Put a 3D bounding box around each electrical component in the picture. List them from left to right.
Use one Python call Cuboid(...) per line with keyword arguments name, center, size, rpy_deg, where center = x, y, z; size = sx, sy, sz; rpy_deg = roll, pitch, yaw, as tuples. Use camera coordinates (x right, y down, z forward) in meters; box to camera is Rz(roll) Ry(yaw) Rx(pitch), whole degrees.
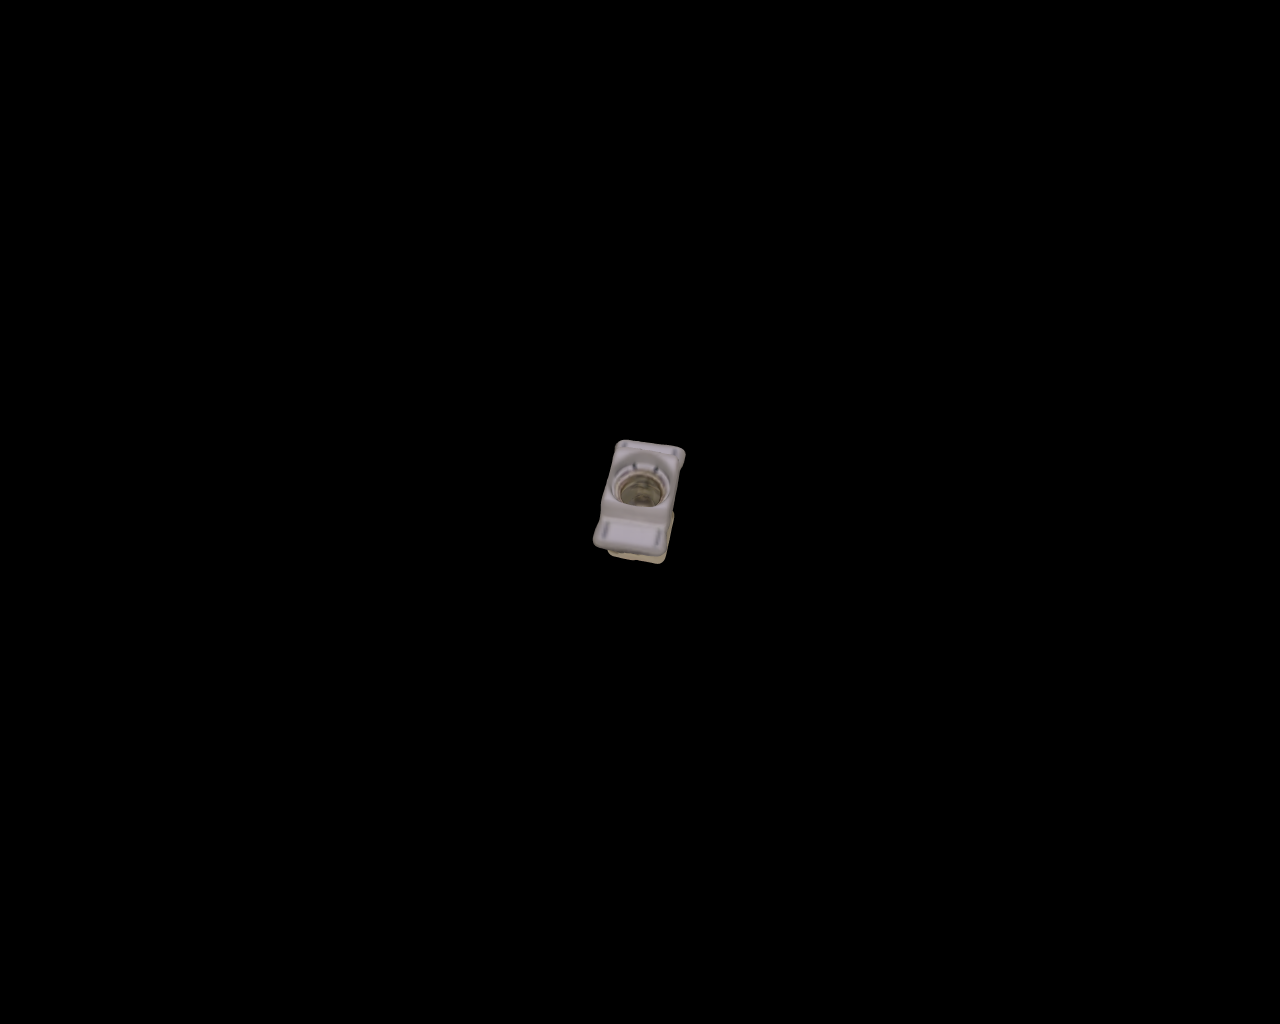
Cuboid(name="electrical component", center=(0.001, -0.003, 0.650), size=(0.042, 0.081, 0.063), rpy_deg=(9, -36, 7))
